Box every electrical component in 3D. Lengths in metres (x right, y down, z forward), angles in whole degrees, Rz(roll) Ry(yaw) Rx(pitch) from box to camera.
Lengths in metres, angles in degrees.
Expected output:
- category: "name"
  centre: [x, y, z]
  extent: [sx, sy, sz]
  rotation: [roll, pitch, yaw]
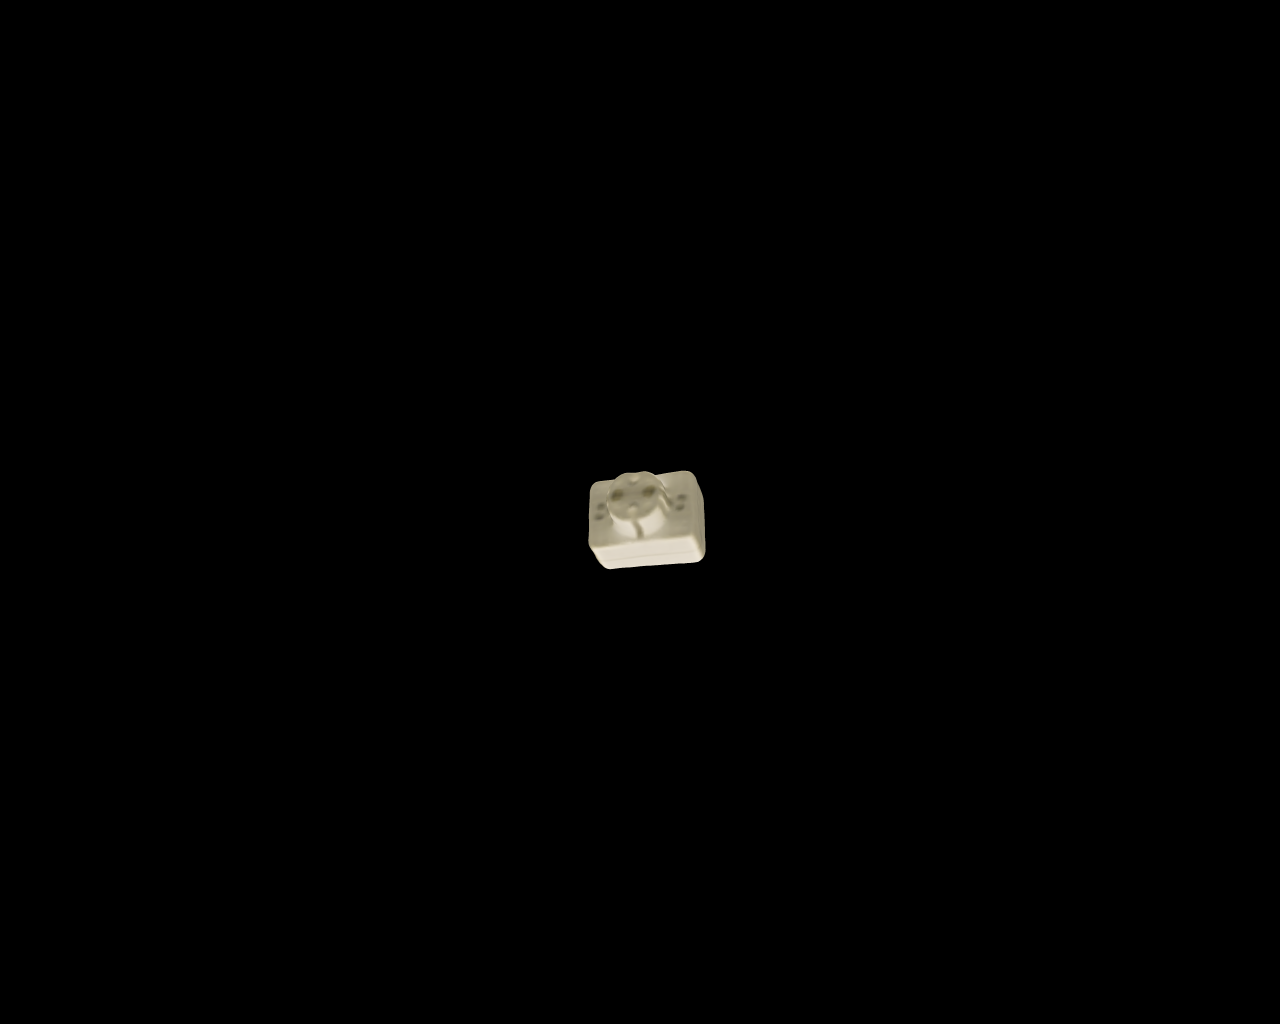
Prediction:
- category: "electrical component"
  centre: [0.001, -0.003, 0.650]
  extent: [0.066, 0.047, 0.076]
  rotation: [-6, -28, 12]
